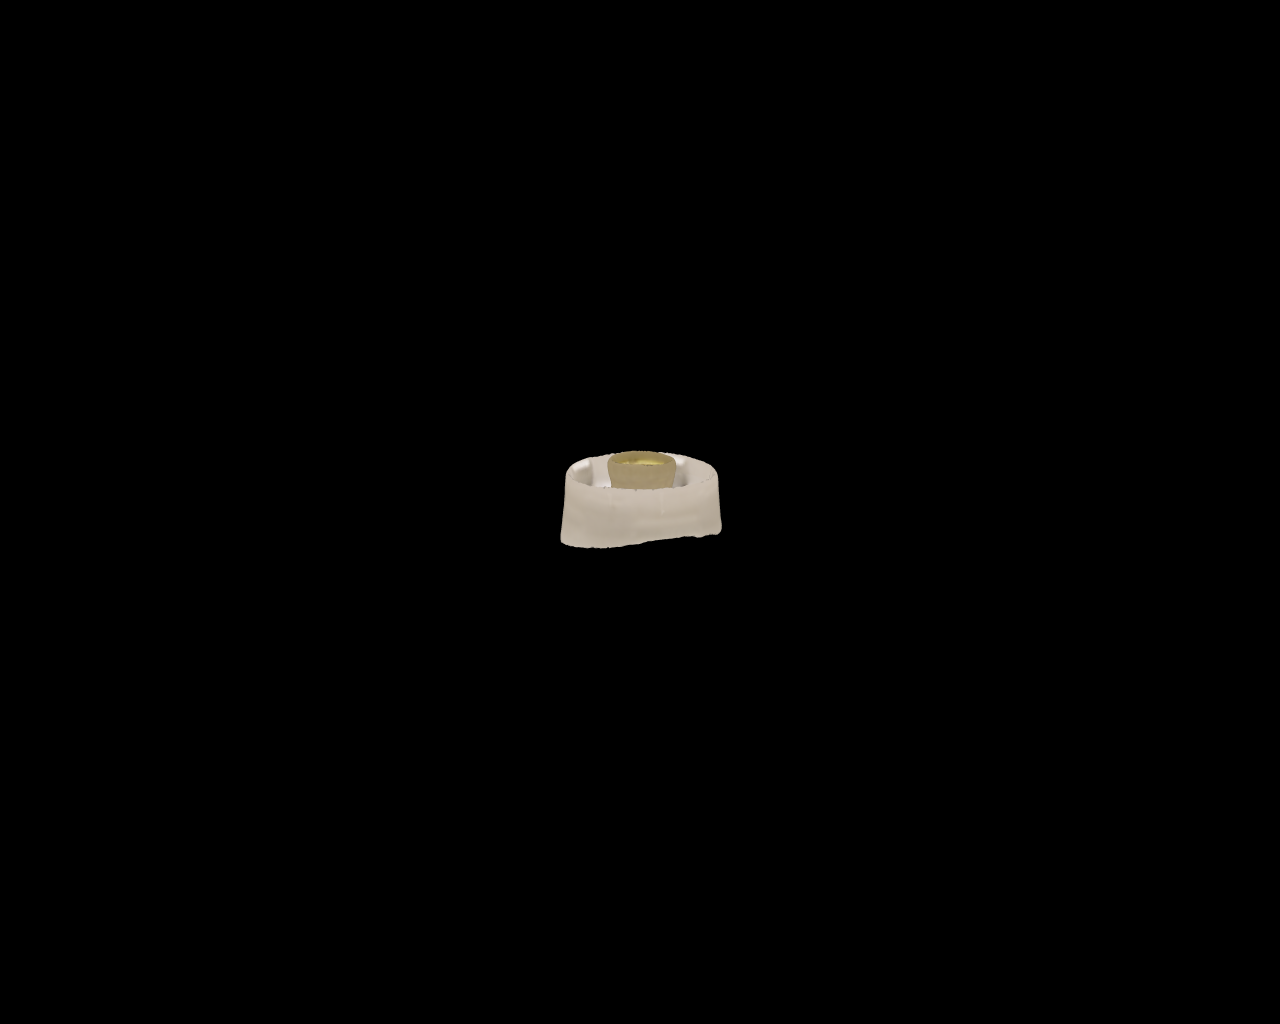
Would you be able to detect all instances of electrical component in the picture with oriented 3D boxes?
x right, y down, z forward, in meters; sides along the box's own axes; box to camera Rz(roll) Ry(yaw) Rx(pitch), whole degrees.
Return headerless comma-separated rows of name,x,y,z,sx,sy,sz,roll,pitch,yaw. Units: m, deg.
electrical component,0.001,-0.003,0.650,0.099,0.064,0.099,0,18,0
